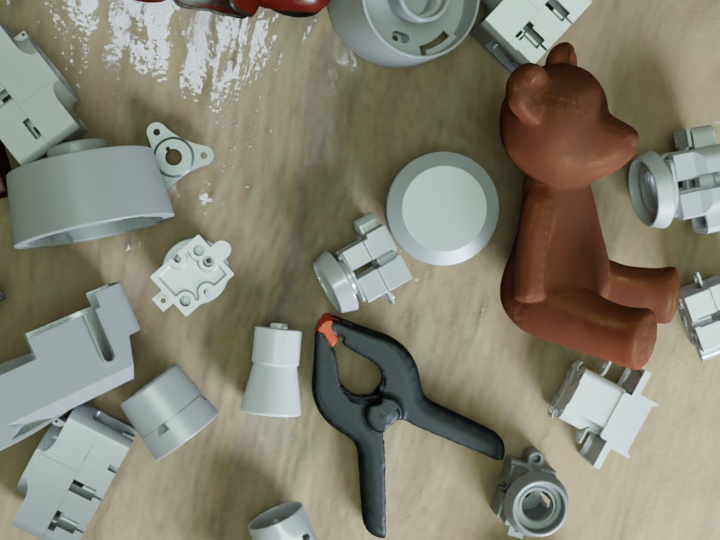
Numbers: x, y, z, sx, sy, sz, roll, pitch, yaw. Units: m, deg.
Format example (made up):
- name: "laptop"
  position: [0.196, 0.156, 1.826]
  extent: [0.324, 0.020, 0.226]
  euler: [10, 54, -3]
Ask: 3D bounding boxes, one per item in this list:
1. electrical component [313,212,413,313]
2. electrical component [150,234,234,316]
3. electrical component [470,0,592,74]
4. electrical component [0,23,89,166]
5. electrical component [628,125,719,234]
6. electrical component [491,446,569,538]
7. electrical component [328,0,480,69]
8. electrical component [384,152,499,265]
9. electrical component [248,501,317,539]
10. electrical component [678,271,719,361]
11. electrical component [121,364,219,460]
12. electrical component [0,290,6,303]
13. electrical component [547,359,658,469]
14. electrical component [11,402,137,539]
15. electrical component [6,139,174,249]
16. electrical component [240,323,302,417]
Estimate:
- name: "electrical component"
  position: [0.000, 0.000, 0.780]
  extent: [0.055, 0.048, 0.066]
  euler: [-29, 96, -11]
- name: "electrical component"
  position: [-0.117, 0.002, 0.762]
  extent: [0.066, 0.055, 0.048]
  euler: [-42, 97, -2]
- name: "electrical component"
  position: [0.126, -0.193, 0.776]
  extent: [0.056, 0.050, 0.089]
  euler: [43, 89, -7]
- name: "electrical component"
  position: [-0.234, -0.122, 0.743]
  extent: [0.056, 0.050, 0.089]
  euler: [-37, 97, -2]
- name: "electrical component"
  position: [0.235, -0.063, 0.794]
  extent: [0.057, 0.058, 0.078]
  euler: [-12, 95, -8]
- name: "electrical component"
  position: [0.127, 0.169, 0.799]
  extent: [0.048, 0.055, 0.066]
  euler: [16, 92, -7]
- name: "electrical component"
  position: [0.033, -0.196, 0.771]
  extent: [0.099, 0.064, 0.099]
  euler: [-3, 98, -19]
- name: "electrical component"
  position: [0.057, -0.045, 0.779]
  extent: [0.080, 0.051, 0.080]
  euler: [0, 94, -6]
- name: "electrical component"
  position: [-0.065, 0.221, 0.788]
  extent: [0.079, 0.044, 0.077]
  euler: [-22, 96, -4]
- name: "electrical component"
  position: [0.273, 0.028, 0.810]
  extent: [0.055, 0.048, 0.066]
  euler: [-21, 96, 4]
- name: "electrical component"
  position: [-0.137, 0.100, 0.768]
  extent: [0.055, 0.055, 0.047]
  euler: [-36, 93, -2]
- name: "electrical component"
  position: [-0.296, 0.016, 0.743]
  extent: [0.078, 0.058, 0.057]
  euler: [41, 86, -8]
- name: "electrical component"
  position: [0.180, 0.103, 0.808]
  extent: [0.064, 0.042, 0.081]
  euler: [28, 90, -4]
- name: "electrical component"
  position: [-0.206, 0.144, 0.765]
  extent: [0.056, 0.050, 0.089]
  euler: [28, 91, -7]
- name: "electrical component"
  position: [-0.185, -0.055, 0.727]
  extent: [0.108, 0.108, 0.060]
  euler: [-12, 89, -5]
- name: "electrical component"
  position: [-0.062, 0.071, 0.781]
  extent: [0.044, 0.044, 0.065]
  euler: [6, 89, -6]
